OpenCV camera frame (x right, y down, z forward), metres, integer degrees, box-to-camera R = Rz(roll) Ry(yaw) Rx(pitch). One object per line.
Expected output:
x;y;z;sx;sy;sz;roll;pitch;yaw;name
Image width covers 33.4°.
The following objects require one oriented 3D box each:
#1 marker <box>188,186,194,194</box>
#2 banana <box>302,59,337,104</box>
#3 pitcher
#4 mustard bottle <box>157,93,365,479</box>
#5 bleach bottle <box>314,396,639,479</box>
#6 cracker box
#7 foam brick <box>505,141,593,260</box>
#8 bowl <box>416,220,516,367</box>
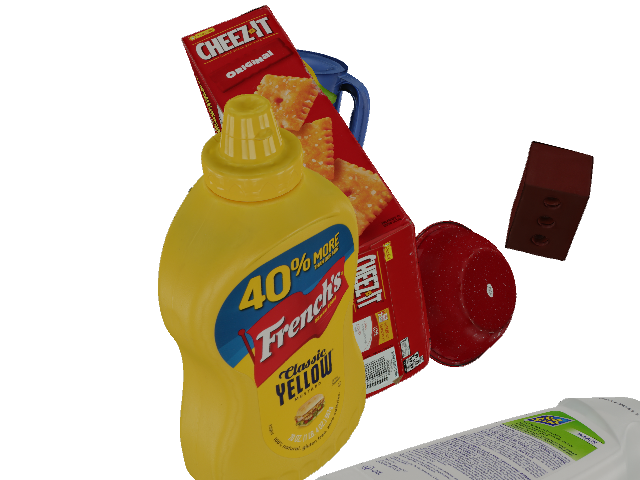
-0.133;-0.011;1.107;0.020;0.020;0.121;0;-42;-15;marker
-0.052;-0.147;0.966;0.070;0.037;0.197;37;26;19;banana
-0.034;-0.124;1.409;0.144;0.243;0.149;-2;24;-22;pitcher
-0.024;0.024;0.469;0.096;0.192;0.058;-29;43;-31;mustard bottle
0.120;0.138;0.591;0.250;0.068;0.103;-11;22;-33;bleach bottle
-0.007;-0.024;0.697;0.072;0.214;0.164;-24;-37;-7;cracker box
0.187;-0.032;0.873;0.053;0.051;0.078;13;-42;7;foam brick
0.162;0.056;1.155;0.161;0.162;0.055;0;-6;-41;bowl
